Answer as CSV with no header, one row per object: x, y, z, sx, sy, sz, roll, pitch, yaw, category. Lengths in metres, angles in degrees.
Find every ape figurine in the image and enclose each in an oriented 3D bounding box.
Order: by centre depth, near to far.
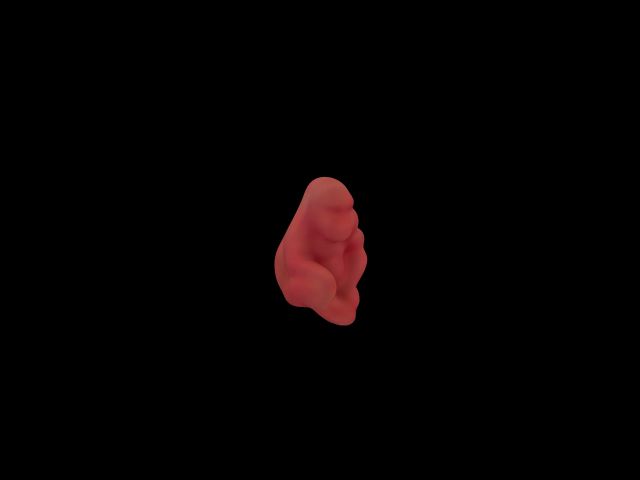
0.004,0.001,0.400,0.075,0.092,0.078,25,37,39,ape figurine
